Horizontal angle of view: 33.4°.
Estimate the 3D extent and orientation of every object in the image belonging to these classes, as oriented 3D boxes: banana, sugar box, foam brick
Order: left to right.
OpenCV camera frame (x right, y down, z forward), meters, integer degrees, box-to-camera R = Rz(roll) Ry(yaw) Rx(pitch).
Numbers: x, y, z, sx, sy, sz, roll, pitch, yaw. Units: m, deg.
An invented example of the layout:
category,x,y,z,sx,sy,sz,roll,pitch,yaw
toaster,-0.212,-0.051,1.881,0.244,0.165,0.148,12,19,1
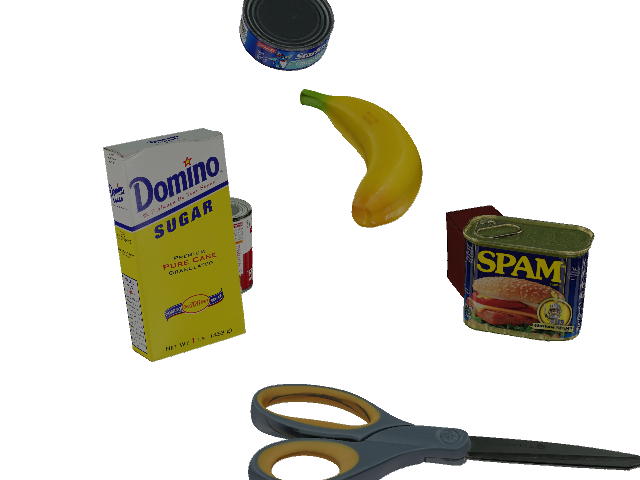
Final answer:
category,x,y,z,sx,sy,sz,roll,pitch,yaw
sugar box,-0.118,0.002,0.882,0.093,0.176,0.048,-16,21,-30
banana,0.036,-0.057,0.739,0.069,0.037,0.198,-5,29,-10
foam brick,0.160,0.012,1.082,0.053,0.078,0.051,-11,29,-11

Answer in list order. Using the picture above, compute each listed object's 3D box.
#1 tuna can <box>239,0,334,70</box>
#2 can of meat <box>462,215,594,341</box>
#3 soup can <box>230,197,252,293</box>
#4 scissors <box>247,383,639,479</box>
category,x,y,z,sx,sy,sz,roll,pitch,yaw
tuna can,-0.032,-0.200,0.993,0.086,0.086,0.034,0,-31,-12
can of meat,0.168,0.031,0.875,0.102,0.084,0.057,8,25,20
soup can,-0.116,0.007,1.286,0.068,0.102,0.068,1,26,-1
scissors,0.052,0.112,0.532,0.202,0.016,0.096,11,29,19
